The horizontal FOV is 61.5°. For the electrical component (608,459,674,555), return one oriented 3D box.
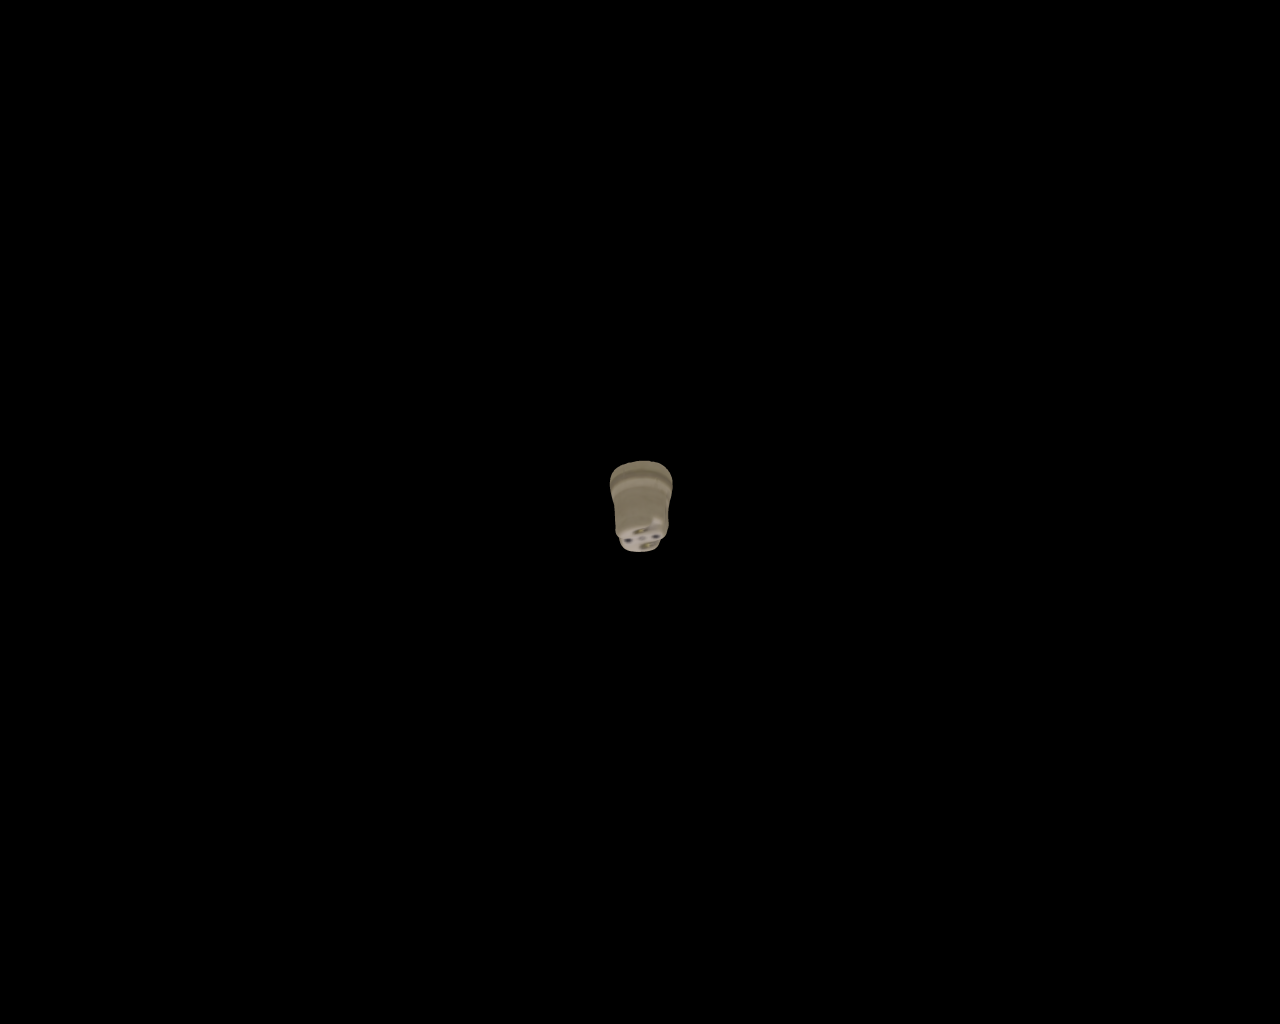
[{"bbox_3d":[0.001,-0.003,0.650,0.040,0.046,0.040,0,-32,0],"label":"electrical component"}]
